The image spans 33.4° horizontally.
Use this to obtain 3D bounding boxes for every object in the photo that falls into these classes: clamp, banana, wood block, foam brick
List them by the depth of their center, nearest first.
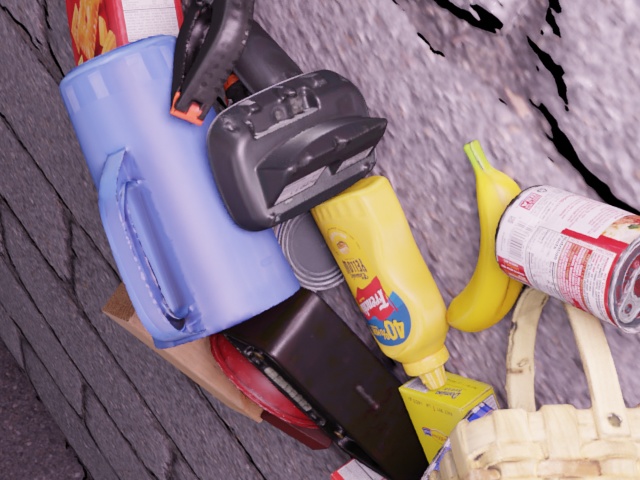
[{"bbox_3d":[0.127,0.017,0.799,0.198,0.037,0.070,91,159,-46],"label":"banana"},{"bbox_3d":[-0.067,-0.192,0.810,0.165,0.036,0.210,-5,69,59],"label":"clamp"},{"bbox_3d":[-0.018,0.195,1.200,0.078,0.053,0.051,35,158,-11],"label":"foam brick"},{"bbox_3d":[-0.134,0.110,1.223,0.206,0.090,0.091,42,164,-26],"label":"wood block"}]

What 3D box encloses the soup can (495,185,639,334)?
[{"bbox_3d":[0.168,0.010,0.672,0.102,0.068,0.068,27,140,50],"label":"soup can"}]

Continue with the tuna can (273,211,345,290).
[{"bbox_3d":[-0.006,0.001,0.969,0.034,0.086,0.086,10,125,61],"label":"tuna can"}]

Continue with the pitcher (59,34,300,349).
[{"bbox_3d":[-0.124,-0.038,0.878,0.243,0.144,0.149,67,162,-6],"label":"pitcher"}]

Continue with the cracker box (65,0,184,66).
[{"bbox_3d":[-0.196,-0.243,1.014,0.164,0.072,0.214,-11,89,64],"label":"cracker box"}]

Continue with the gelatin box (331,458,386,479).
[{"bbox_3d":[0.067,0.247,1.088,0.073,0.089,0.030,44,152,32],"label":"gelatin box"}]

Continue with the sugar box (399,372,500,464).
[{"bbox_3d":[0.139,0.206,0.961,0.093,0.048,0.176,9,123,59],"label":"sugar box"}]

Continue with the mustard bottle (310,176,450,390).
[{"bbox_3d":[0.062,0.042,0.916,0.096,0.058,0.191,-10,108,61],"label":"mustard bottle"}]

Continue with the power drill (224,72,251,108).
[{"bbox_3d":[-0.092,-0.106,0.995,0.188,0.057,0.184,-33,74,52],"label":"power drill"}]

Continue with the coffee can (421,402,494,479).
[{"bbox_3d":[0.157,0.207,0.827,0.140,0.102,0.103,33,146,21],"label":"coffee can"}]

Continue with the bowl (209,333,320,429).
[{"bbox_3d":[-0.036,0.124,1.131,0.162,0.161,0.055,46,109,28],"label":"bowl"}]
